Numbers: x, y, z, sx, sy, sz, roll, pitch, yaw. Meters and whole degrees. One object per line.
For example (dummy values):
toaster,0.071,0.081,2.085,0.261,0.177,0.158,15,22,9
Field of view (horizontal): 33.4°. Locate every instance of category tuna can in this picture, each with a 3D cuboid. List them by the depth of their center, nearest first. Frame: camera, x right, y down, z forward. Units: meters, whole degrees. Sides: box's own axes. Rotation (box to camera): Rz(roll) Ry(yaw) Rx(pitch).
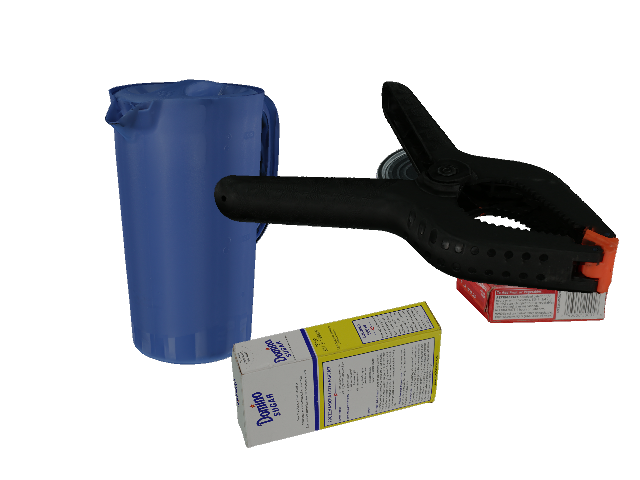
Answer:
tuna can,0.095,-0.054,0.987,0.086,0.034,0.086,-9,36,7

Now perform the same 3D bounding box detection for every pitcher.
pitcher,-0.108,-0.022,0.955,0.149,0.243,0.145,-1,15,-5

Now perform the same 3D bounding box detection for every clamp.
clamp,0.057,-0.020,0.579,0.164,0.036,0.210,-30,44,-32

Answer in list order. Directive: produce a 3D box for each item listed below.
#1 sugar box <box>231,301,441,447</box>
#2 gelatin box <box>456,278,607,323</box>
sugar box,0.014,0.115,0.921,0.176,0.093,0.048,-9,38,-11
gelatin box,0.150,0.032,0.769,0.089,0.030,0.073,0,17,-10
